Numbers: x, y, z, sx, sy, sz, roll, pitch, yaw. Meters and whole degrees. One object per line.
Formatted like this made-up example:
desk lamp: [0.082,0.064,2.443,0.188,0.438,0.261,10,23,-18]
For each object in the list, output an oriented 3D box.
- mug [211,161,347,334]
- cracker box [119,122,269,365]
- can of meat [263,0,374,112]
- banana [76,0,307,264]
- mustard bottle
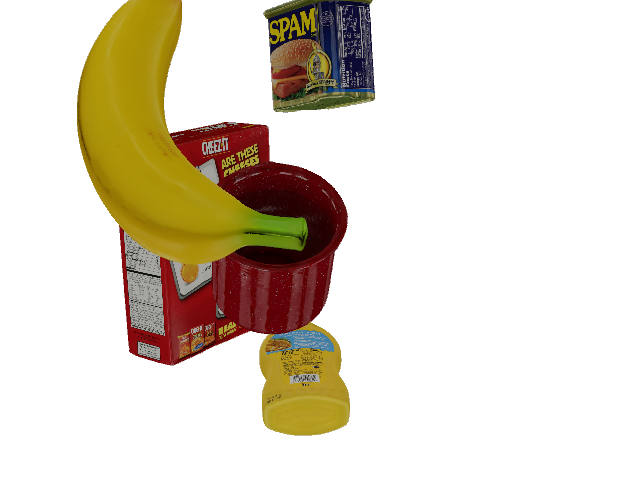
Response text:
mug: [-0.033,0.000,0.722,0.093,0.117,0.081,-2,-40,-8]
cracker box: [-0.124,-0.002,1.075,0.072,0.214,0.163,9,18,35]
can of meat: [-0.001,-0.151,0.870,0.057,0.084,0.102,-5,2,-35]
banana: [-0.070,-0.050,0.457,0.069,0.037,0.198,-9,45,-20]
mustard bottle: [-0.023,0.145,1.237,0.096,0.058,0.191,-3,30,-4]
